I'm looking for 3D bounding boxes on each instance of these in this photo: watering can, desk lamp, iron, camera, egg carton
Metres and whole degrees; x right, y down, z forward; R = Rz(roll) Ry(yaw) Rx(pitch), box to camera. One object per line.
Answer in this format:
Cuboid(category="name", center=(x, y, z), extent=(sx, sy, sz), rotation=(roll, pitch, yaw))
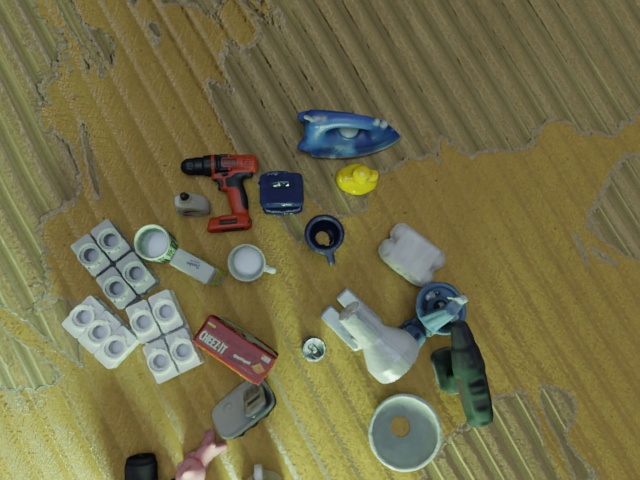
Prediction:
Cuboid(category="watering can", center=(-0.118, 0.567, 1.204), extent=(0.101, 0.194, 0.173), rotation=(-30, 85, -6))
Cuboid(category="desk lamp", center=(0.104, 0.206, 1.256), extent=(0.203, 0.213, 0.118), rotation=(43, 82, 3))
Cuboid(category="iron", center=(0.075, -0.266, 1.356), extent=(0.258, 0.141, 0.119), rotation=(0, 82, -3))
Cuboid(category="camera", center=(-0.372, 0.540, 1.241), extent=(0.143, 0.101, 0.137), rotation=(-3, 82, -3))
Cuboid(category="egg carton", center=(0.217, 0.037, 1.359), extent=(0.150, 0.069, 0.107), rotation=(36, 82, 2))

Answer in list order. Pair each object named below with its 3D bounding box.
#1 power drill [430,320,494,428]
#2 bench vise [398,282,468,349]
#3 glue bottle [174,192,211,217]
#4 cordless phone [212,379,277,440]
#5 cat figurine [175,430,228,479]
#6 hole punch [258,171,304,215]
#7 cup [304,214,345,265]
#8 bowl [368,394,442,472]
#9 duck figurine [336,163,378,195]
Cuboid(category="power drill", center=(0.309, 0.288, 1.259), extent=(0.075, 0.208, 0.230), rotation=(-16, 83, -5))
Cuboid(category="bench vise", center=(0.257, 0.184, 1.265), extent=(0.121, 0.219, 0.207), rotation=(25, 82, 1))
Cuboid(category="glue bottle", center=(-0.296, -0.084, 1.295), extent=(0.078, 0.173, 0.037), rotation=(-7, 82, -4))
Cuboid(category="cordless phone", center=(-0.166, 0.369, 1.233), extent=(0.147, 0.185, 0.094), rotation=(-41, 86, -7))
Cuboid(category="cat figurine", center=(-0.265, 0.488, 1.246), extent=(0.067, 0.117, 0.128), rotation=(38, 82, 3))
Cuboid(category="hole punch", center=(-0.093, -0.116, 1.352), extent=(0.108, 0.091, 0.101), rotation=(-3, 82, -3))
Cuboid(category="cup", center=(0.012, 0.005, 1.339), extent=(0.091, 0.095, 0.118), rotation=(-15, 83, -5))
Cuboid(category="bowl", center=(0.188, 0.432, 1.300), extent=(0.167, 0.074, 0.167), rotation=(0, 82, -3))
Cuboid(category="duck figurine", center=(0.091, -0.153, 1.370), extent=(0.104, 0.086, 0.077), rotation=(3, 82, -3))
